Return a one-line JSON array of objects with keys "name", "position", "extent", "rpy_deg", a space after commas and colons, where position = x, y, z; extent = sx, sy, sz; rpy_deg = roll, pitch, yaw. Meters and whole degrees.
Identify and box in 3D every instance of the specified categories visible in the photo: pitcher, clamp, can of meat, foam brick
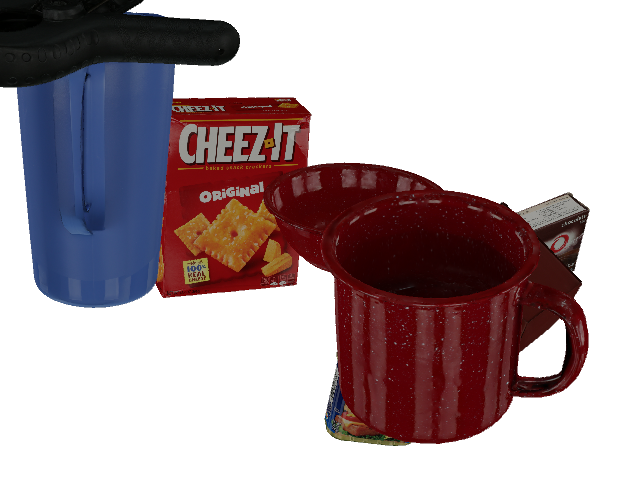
[{"name": "pitcher", "position": [-0.190, -0.066, 0.892], "extent": [0.145, 0.243, 0.148], "rpy_deg": [25, 31, 38]}, {"name": "clamp", "position": [-0.144, -0.122, 0.602], "extent": [0.171, 0.039, 0.120], "rpy_deg": [-10, 31, -26]}, {"name": "can of meat", "position": [0.059, 0.168, 1.139], "extent": [0.102, 0.084, 0.057], "rpy_deg": [9, 21, -9]}, {"name": "foam brick", "position": [0.124, 0.026, 0.705], "extent": [0.051, 0.078, 0.053], "rpy_deg": [-32, -23, -20]}]

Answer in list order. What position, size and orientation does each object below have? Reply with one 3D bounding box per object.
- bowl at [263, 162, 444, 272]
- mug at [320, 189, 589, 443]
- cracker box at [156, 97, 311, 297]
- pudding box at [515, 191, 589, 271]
[{"name": "bowl", "position": [0.030, -0.013, 0.923], "extent": [0.162, 0.055, 0.162], "rpy_deg": [2, 25, -1]}, {"name": "mug", "position": [0.059, 0.037, 0.469], "extent": [0.117, 0.081, 0.093], "rpy_deg": [10, 34, 20]}, {"name": "cracker box", "position": [-0.102, -0.048, 1.197], "extent": [0.164, 0.214, 0.072], "rpy_deg": [-4, 24, -21]}, {"name": "pudding box", "position": [0.219, 0.008, 1.109], "extent": [0.113, 0.090, 0.039], "rpy_deg": [-22, 49, -22]}]
